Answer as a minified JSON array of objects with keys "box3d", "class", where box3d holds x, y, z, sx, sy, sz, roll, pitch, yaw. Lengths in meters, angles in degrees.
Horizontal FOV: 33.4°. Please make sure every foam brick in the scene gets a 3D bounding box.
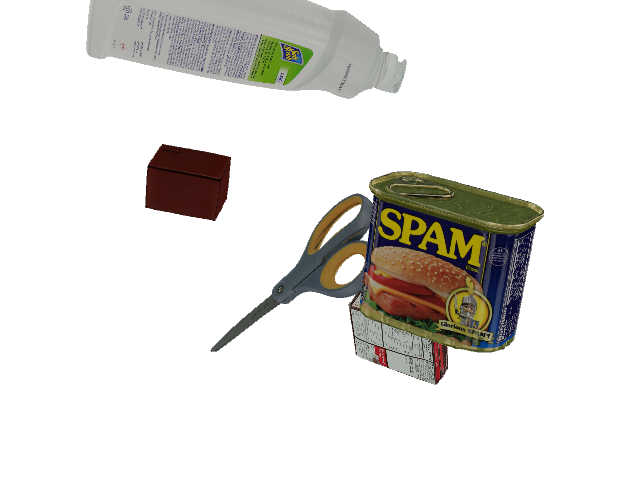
[{"box3d":[-0.137,-0.061,1.107,0.078,0.051,0.053,11,32,5],"class":"foam brick"}]

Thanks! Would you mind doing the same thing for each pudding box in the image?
[{"box3d":[0.092,0.111,1.244,0.114,0.090,0.039,16,46,26],"class":"pudding box"}]

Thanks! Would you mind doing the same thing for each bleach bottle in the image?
[{"box3d":[-0.056,-0.162,0.858,0.250,0.068,0.103,15,-29,-8],"class":"bleach bottle"}]

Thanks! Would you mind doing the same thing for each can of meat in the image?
[{"box3d":[0.075,0.013,0.643,0.102,0.084,0.057,18,23,29],"class":"can of meat"}]

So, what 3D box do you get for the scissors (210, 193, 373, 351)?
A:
[{"box3d":[-0.019,0.048,0.885,0.016,0.202,0.096,28,19,-36],"class":"scissors"}]
